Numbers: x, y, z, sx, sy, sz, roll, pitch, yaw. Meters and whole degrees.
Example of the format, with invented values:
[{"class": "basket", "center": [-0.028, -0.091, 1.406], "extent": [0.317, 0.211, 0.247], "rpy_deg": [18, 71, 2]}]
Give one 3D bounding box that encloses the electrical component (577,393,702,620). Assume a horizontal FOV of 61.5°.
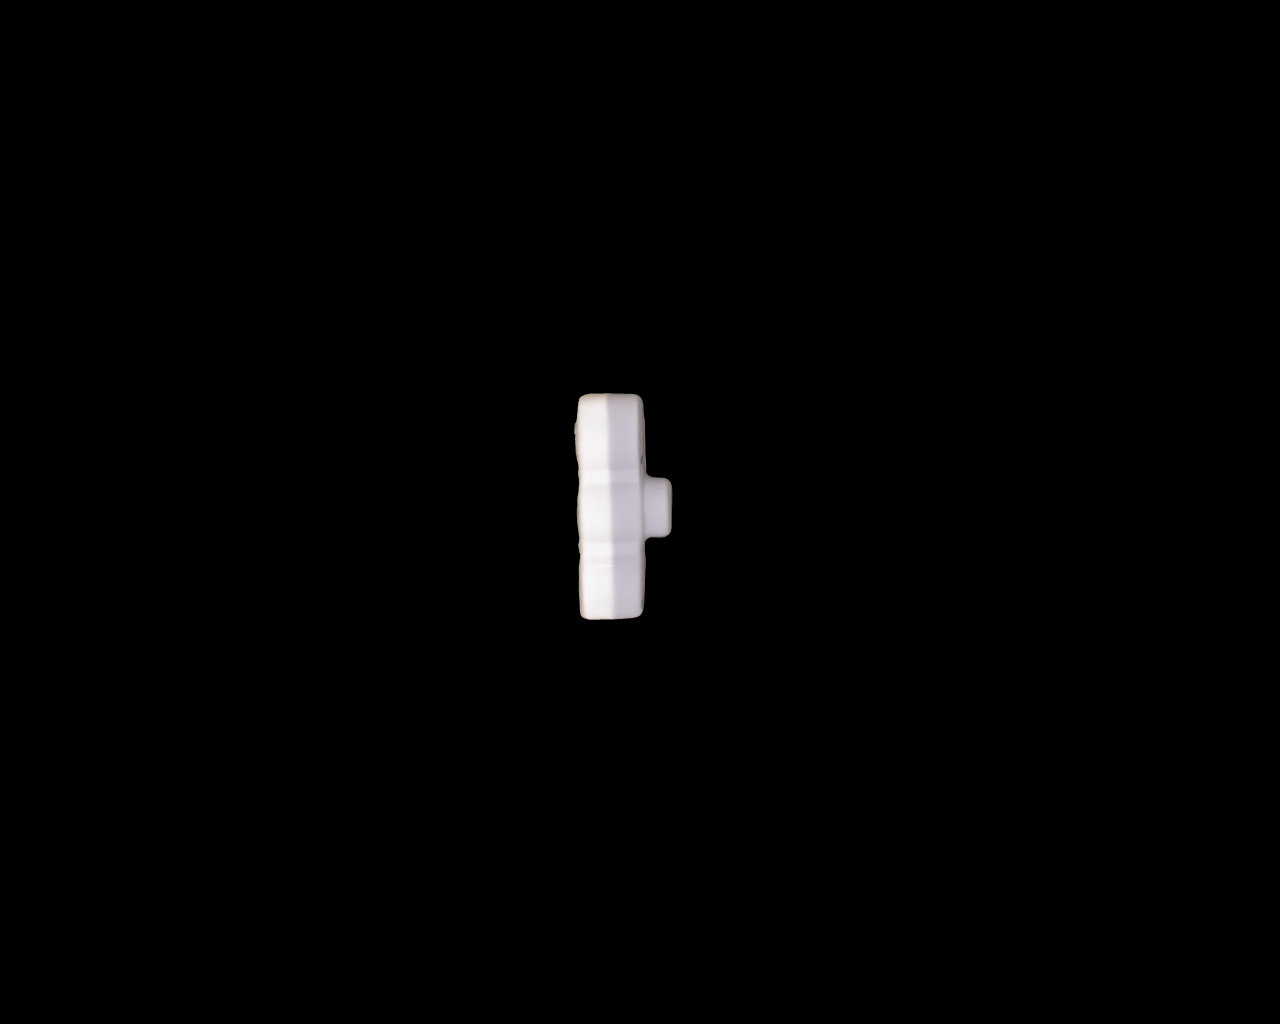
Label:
[{"class": "electrical component", "center": [0.001, -0.003, 0.650], "extent": [0.074, 0.138, 0.052], "rpy_deg": [0, 8, 0]}]
